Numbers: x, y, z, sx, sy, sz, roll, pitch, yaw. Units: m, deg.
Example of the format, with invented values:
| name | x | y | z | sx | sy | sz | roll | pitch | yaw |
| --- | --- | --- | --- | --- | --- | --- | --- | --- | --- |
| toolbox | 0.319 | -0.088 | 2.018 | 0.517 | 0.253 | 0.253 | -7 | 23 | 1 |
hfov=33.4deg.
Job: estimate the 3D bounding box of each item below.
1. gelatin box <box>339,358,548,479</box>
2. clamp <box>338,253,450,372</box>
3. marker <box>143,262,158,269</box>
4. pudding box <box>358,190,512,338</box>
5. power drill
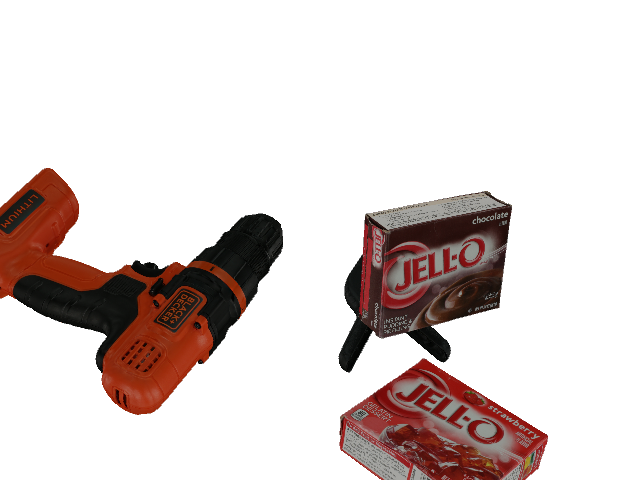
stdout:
| name | x | y | z | sx | sy | sz | roll | pitch | yaw |
| --- | --- | --- | --- | --- | --- | --- | --- | --- | --- |
| gelatin box | 0.066 | 0.109 | 0.583 | 0.089 | 0.030 | 0.073 | 31 | 42 | 32 |
| clamp | 0.080 | 0.077 | 1.188 | 0.120 | 0.171 | 0.039 | 5 | -43 | -4 |
| marker | -0.171 | 0.060 | 1.043 | 0.020 | 0.020 | 0.121 | 0 | 33 | -5 |
| pudding box | 0.086 | 0.016 | 0.803 | 0.113 | 0.090 | 0.039 | -13 | 32 | -27 |
| power drill | -0.141 | 0.017 | 0.763 | 0.188 | 0.057 | 0.184 | 24 | 50 | 18 |
